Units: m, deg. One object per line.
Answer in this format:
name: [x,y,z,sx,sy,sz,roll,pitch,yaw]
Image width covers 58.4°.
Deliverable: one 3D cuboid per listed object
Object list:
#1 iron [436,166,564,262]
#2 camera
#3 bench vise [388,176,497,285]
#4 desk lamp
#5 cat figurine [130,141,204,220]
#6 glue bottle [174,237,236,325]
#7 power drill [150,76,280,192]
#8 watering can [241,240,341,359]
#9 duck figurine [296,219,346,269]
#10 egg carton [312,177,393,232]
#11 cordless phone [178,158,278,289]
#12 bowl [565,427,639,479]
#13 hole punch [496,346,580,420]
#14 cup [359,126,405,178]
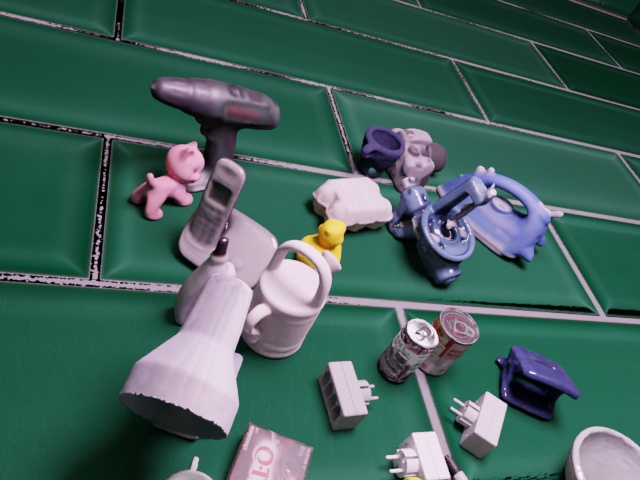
iron: [0.381,-0.079,1.221,0.258,0.141,0.119,40,44,13]
camera: [0.222,-0.184,1.271,0.137,0.100,0.143,3,48,-25]
bench vise: [0.216,-0.052,1.050,0.207,0.219,0.122,44,44,17]
desk lamp: [-0.145,0.150,0.669,0.118,0.213,0.203,23,42,-6]
cat figurine: [-0.241,-0.110,0.943,0.067,0.117,0.128,40,43,13]
glue bottle: [-0.150,0.055,0.789,0.078,0.173,0.037,1,48,-26]
power drill: [-0.187,-0.181,0.974,0.230,0.208,0.075,-9,54,-34]
watering can: [-0.039,0.071,0.816,0.101,0.194,0.173,27,42,0]
duck figurine: [0.009,0.004,0.988,0.077,0.086,0.105,38,43,11]
egg carton: [0.062,-0.066,1.096,0.151,0.069,0.107,-9,54,-34]
cordless phone: [-0.127,-0.024,0.869,0.147,0.185,0.094,30,42,2]
bowl: [0.430,0.373,0.857,0.168,0.074,0.167,15,44,-14]
hole punch: [0.361,0.225,0.953,0.109,0.091,0.101,24,42,-4]
cup: [0.114,-0.175,1.211,0.091,0.095,0.118,44,44,17]
